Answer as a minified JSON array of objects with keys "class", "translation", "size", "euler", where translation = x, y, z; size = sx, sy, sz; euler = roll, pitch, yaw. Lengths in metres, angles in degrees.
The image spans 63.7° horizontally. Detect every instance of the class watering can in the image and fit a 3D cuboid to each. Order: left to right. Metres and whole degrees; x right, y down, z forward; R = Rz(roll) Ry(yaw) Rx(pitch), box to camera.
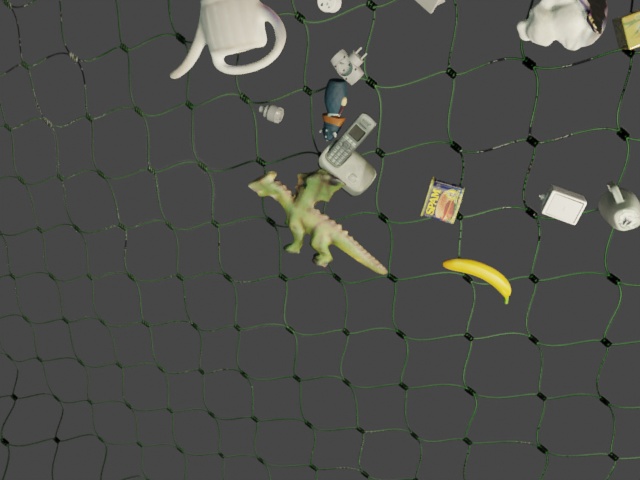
[{"class":"watering can","translation":[-0.253,-0.525,1.293],"size":[0.347,0.105,0.221],"euler":[-4,107,20]}]

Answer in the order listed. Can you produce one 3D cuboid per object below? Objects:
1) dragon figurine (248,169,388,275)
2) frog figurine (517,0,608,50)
[{"class":"dragon figurine","translation":[0.004,-0.067,1.330],"size":[0.411,0.125,0.237],"euler":[19,132,12]},{"class":"frog figurine","translation":[0.506,-0.457,1.079],"size":[0.136,0.124,0.158],"euler":[50,154,-14]}]
